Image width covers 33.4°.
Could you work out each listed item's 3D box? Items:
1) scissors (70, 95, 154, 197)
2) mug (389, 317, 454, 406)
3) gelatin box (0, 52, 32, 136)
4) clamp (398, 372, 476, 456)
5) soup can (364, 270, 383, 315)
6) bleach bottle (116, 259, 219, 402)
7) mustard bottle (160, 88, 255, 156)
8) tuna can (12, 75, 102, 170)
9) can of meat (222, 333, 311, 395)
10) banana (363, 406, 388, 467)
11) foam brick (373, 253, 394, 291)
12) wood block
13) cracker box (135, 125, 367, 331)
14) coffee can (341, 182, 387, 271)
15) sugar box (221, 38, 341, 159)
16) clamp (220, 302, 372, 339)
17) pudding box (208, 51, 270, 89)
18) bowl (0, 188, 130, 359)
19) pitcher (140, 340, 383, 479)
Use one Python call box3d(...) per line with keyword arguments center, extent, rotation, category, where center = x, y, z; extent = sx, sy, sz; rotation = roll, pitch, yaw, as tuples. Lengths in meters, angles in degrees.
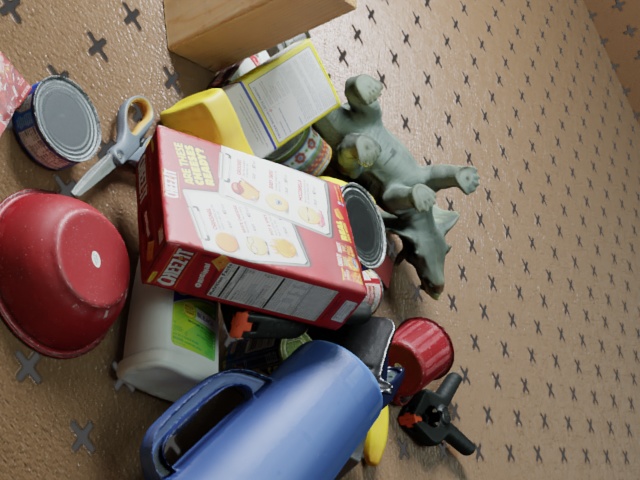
box3d(center=(-0.195, -0.073, 1.083), extent=(0.096, 0.016, 0.201), rotation=(57, 27, -32), category="scissors")
box3d(center=(0.119, 0.169, 1.430), extent=(0.081, 0.093, 0.117), rotation=(-26, 133, -55), category="mug")
box3d(center=(-0.302, -0.132, 0.941), extent=(0.073, 0.030, 0.089), rotation=(52, 35, -31), category="gelatin box")
box3d(center=(0.169, 0.258, 1.500), extent=(0.171, 0.039, 0.120), rotation=(-8, 76, -54), category="clamp")
box3d(center=(0.027, 0.064, 1.338), extent=(0.102, 0.069, 0.068), rotation=(10, 66, -59), category="soup can")
box3d(center=(-0.147, 0.031, 1.080), extent=(0.102, 0.068, 0.251), rotation=(35, 44, -46), category="bleach bottle")
box3d(center=(-0.100, -0.069, 1.175), extent=(0.058, 0.096, 0.191), rotation=(-39, 110, -36), category="mustard bottle")
box3d(center=(-0.250, -0.110, 1.013), extent=(0.086, 0.034, 0.086), rotation=(34, 47, -47), category="tuna can")
box3d(center=(-0.044, 0.143, 1.163), extent=(0.102, 0.084, 0.057), rotation=(50, 36, -32), category="can of meat")
box3d(center=(0.052, 0.185, 1.354), extent=(0.069, 0.037, 0.198), rotation=(-18, 88, -39), category="banana")
box3d(center=(0.055, 0.030, 1.421), extent=(0.078, 0.053, 0.051), rotation=(53, 35, -31), category="foam brick")
box3d(center=(-0.071, -0.280, 1.226), extent=(0.090, 0.206, 0.090), rotation=(17, 60, -55), category="wood block")
box3d(center=(-0.071, -0.009, 1.054), extent=(0.213, 0.072, 0.164), rotation=(16, 39, -26), category="cracker box")
box3d(center=(-0.008, 0.002, 1.244), extent=(0.102, 0.141, 0.103), rotation=(34, 48, -47), category="coffee can")
box3d(center=(-0.064, -0.156, 1.259), extent=(0.176, 0.048, 0.093), rotation=(-35, 108, -26), category="sugar box")
box3d(center=(-0.053, 0.063, 1.119), extent=(0.209, 0.165, 0.036), rotation=(-14, 125, -64), category="clamp")
box3d(center=(-0.084, -0.183, 1.323), extent=(0.090, 0.039, 0.113), rotation=(57, 35, -23), category="pudding box")
box3d(center=(-0.223, 0.023, 0.964), extent=(0.162, 0.055, 0.162), rotation=(34, 47, -47), category="bowl")
box3d(center=(-0.051, 0.198, 1.009), extent=(0.242, 0.145, 0.149), rotation=(-45, 151, -37), category="pitcher")
